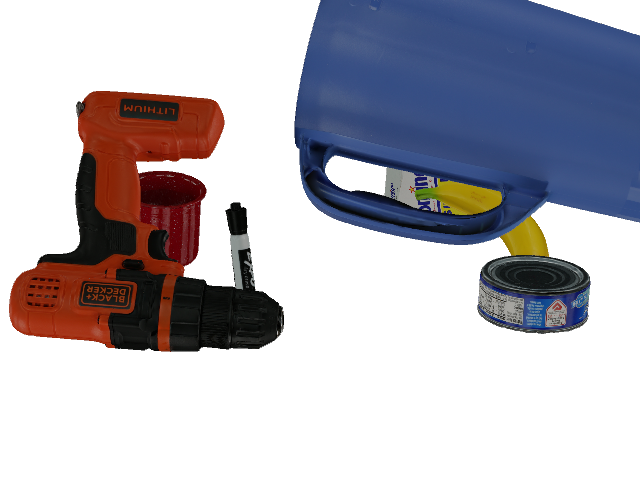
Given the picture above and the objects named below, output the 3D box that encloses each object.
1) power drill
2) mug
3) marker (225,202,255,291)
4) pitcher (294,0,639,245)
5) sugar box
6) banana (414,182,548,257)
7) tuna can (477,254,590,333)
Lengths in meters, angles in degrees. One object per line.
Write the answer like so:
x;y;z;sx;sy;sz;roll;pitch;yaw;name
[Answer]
-0.113;-0.012;0.751;0.184;0.187;0.057;5;-28;-3;power drill
-0.178;-0.026;1.171;0.093;0.081;0.117;-9;31;-26;mug
-0.071;0.025;0.971;0.020;0.121;0.020;-6;11;1;marker
0.108;-0.082;0.667;0.243;0.149;0.145;16;30;7;pitcher
0.166;-0.064;1.303;0.176;0.093;0.048;-7;24;-22;sugar box
0.177;-0.015;1.075;0.069;0.037;0.198;-33;39;-13;banana
0.166;0.040;0.832;0.086;0.034;0.086;0;19;0;tuna can
